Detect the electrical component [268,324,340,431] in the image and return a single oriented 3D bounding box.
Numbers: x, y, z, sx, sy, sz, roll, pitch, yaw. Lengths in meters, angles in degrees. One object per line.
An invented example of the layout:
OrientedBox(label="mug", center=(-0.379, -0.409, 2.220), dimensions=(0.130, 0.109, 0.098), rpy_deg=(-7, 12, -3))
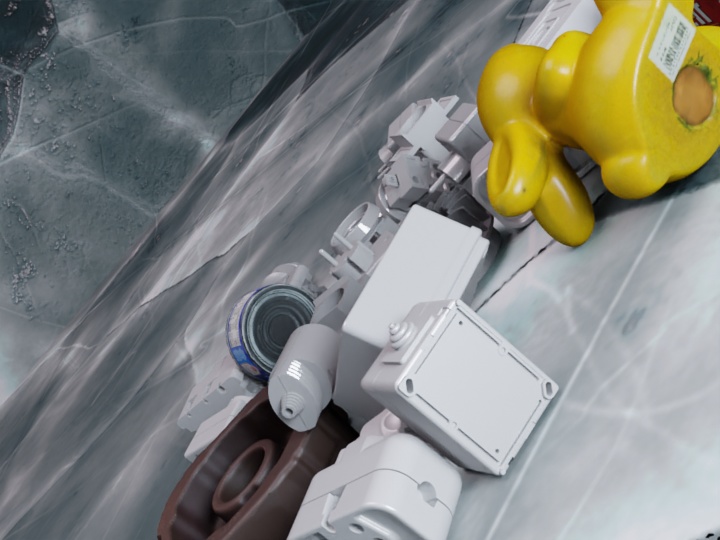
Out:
OrientedBox(label="electrical component", center=(-0.038, 0.074, 0.720), dimensions=(0.043, 0.043, 0.081), rpy_deg=(-42, 11, 25))

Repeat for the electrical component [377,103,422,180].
OrientedBox(label="electrical component", center=(0.045, -0.123, 1.117), dimensions=(0.077, 0.047, 0.065), rpy_deg=(-43, 17, 21))

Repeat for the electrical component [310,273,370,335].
OrientedBox(label="electrical component", center=(-0.004, 0.045, 0.832), dimensions=(0.042, 0.064, 0.081), rpy_deg=(-41, 17, 31))

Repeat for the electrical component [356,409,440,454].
OrientedBox(label="electrical component", center=(0.016, 0.112, 0.660), dimensions=(0.062, 0.043, 0.043), rpy_deg=(-41, 18, 32))

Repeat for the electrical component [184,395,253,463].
OrientedBox(label="electrical component", center=(-0.102, 0.134, 0.920), dimensions=(0.066, 0.047, 0.076), rpy_deg=(-35, 21, 43))

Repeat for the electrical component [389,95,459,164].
OrientedBox(label="electrical component", center=(0.070, -0.124, 1.024), dimensions=(0.081, 0.064, 0.042), rpy_deg=(-51, 16, -5))

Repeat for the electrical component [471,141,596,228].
OrientedBox(label="electrical component", center=(0.129, -0.085, 0.791), dimensions=(0.095, 0.054, 0.059), rpy_deg=(-43, 17, 22))

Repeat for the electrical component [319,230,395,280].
OrientedBox(label="electrical component", center=(0.000, 0.000, 0.902), dimensions=(0.083, 0.076, 0.047), rpy_deg=(-49, 16, 1))

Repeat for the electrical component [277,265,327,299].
OrientedBox(label="electrical component", center=(-0.073, 0.047, 1.038), dimensions=(0.089, 0.050, 0.055), rpy_deg=(-37, 20, 37))

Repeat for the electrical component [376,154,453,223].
OrientedBox(label="electrical component", center=(0.046, -0.073, 0.989), dimensions=(0.055, 0.066, 0.048), rpy_deg=(-46, 49, 43))

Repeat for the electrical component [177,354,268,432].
OrientedBox(label="electrical component", center=(-0.119, 0.117, 1.000), dimensions=(0.089, 0.050, 0.055), rpy_deg=(-40, 18, 31))

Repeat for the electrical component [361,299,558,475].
OrientedBox(label="electrical component", center=(0.048, 0.060, 0.596), dimensions=(0.061, 0.096, 0.061), rpy_deg=(-54, 16, -17))

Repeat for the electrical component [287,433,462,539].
OrientedBox(label="electrical component", center=(0.009, 0.134, 0.608), dimensions=(0.095, 0.054, 0.059), rpy_deg=(-35, 21, 42))

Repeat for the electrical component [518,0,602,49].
OrientedBox(label="electrical component", center=(0.168, -0.175, 0.890), dimensions=(0.113, 0.057, 0.078), rpy_deg=(-52, 16, -11))

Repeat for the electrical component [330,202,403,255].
OrientedBox(label="electrical component", center=(0.011, -0.023, 0.960), dimensions=(0.078, 0.057, 0.058), rpy_deg=(-52, 16, -10))

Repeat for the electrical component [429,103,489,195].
OrientedBox(label="electrical component", center=(0.089, -0.086, 0.879), dimensions=(0.076, 0.066, 0.047), rpy_deg=(-49, 16, 1))

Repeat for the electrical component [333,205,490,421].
OrientedBox(label="electrical component", center=(0.031, 0.034, 0.695), dimensions=(0.108, 0.056, 0.108), rpy_deg=(-59, -13, -31))

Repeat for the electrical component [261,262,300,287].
OrientedBox(label="electrical component", center=(-0.075, 0.013, 1.136), dimensions=(0.048, 0.048, 0.062), rpy_deg=(-41, 11, 27))
